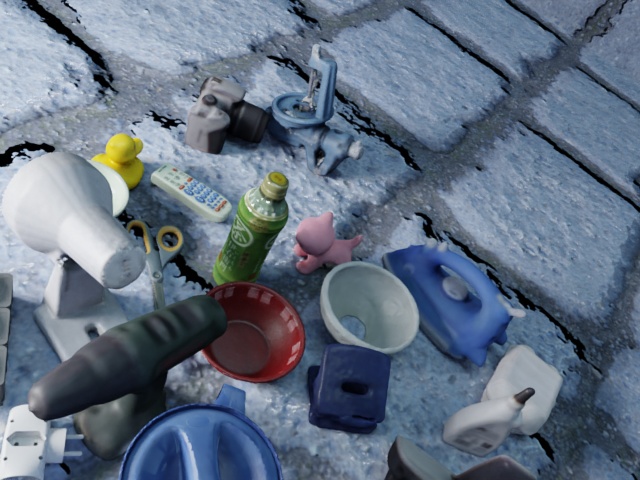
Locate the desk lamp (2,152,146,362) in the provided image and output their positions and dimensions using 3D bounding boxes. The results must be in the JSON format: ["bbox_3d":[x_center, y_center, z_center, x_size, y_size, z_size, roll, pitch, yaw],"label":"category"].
[{"bbox_3d":[-0.281,0.030,0.690,0.118,0.213,0.203,-26,67,-41],"label":"desk lamp"}]

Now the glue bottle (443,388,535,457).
[{"bbox_3d":[0.248,0.251,0.809,0.078,0.173,0.037,25,44,-6],"label":"glue bottle"}]

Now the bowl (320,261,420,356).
[{"bbox_3d":[0.067,0.119,0.900,0.168,0.074,0.167,15,46,-16],"label":"bowl"}]

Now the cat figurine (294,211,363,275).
[{"bbox_3d":[0.009,0.003,0.941,0.128,0.117,0.067,8,48,-22],"label":"cat figurine"}]

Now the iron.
[{"bbox_3d":[0.223,0.079,0.973,0.258,0.141,0.119,47,46,16],"label":"iron"}]

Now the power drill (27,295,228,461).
[{"bbox_3d":[-0.207,0.155,0.623,0.075,0.208,0.230,43,45,13],"label":"power drill"}]

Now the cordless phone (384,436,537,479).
[{"bbox_3d":[0.173,0.291,0.725,0.147,0.185,0.094,34,44,3],"label":"cordless phone"}]

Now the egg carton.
[{"bbox_3d":[0.330,0.243,0.936,0.107,0.069,0.151,40,44,9],"label":"egg carton"}]

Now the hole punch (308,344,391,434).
[{"bbox_3d":[0.044,0.208,0.797,0.109,0.091,0.101,14,46,-18],"label":"hole punch"}]

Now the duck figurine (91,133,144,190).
[{"bbox_3d":[-0.320,-0.127,0.901,0.077,0.086,0.105,41,45,10],"label":"duck figurine"}]

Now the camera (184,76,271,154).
[{"bbox_3d":[-0.165,-0.231,1.068,0.137,0.100,0.143,21,45,-10],"label":"camera"}]

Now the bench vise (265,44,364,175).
[{"bbox_3d":[0.007,-0.249,1.092,0.207,0.219,0.121,25,44,-6],"label":"bench vise"}]
